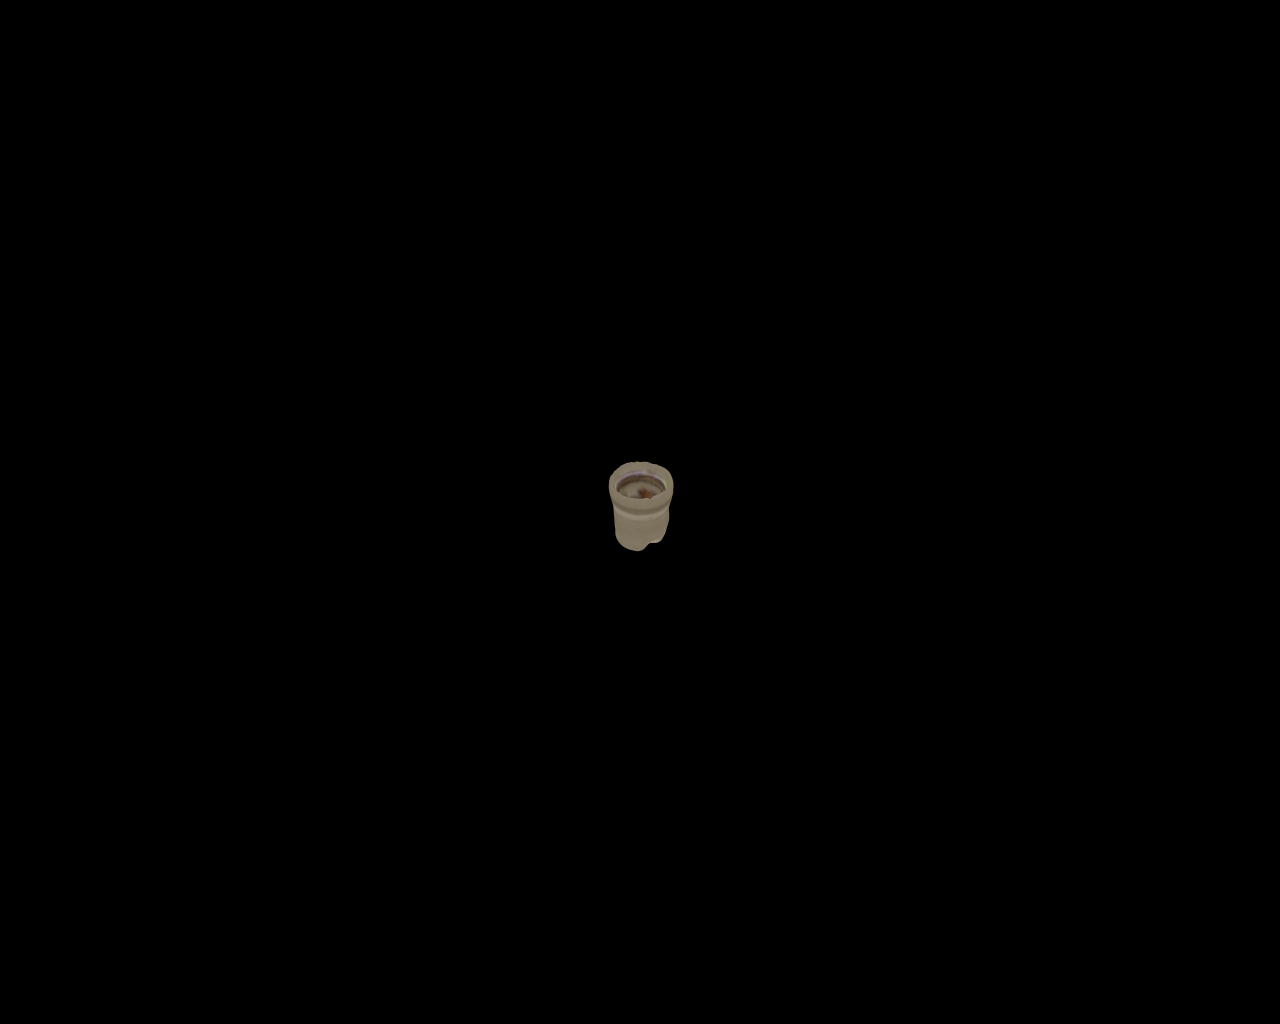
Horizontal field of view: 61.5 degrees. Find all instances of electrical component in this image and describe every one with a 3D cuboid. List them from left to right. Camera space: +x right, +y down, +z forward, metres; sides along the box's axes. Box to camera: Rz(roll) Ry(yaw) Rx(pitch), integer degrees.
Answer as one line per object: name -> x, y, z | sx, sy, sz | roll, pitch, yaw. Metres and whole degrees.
electrical component -> 0.001, -0.003, 0.650 | 0.040, 0.046, 0.040 | 0, 40, 0
